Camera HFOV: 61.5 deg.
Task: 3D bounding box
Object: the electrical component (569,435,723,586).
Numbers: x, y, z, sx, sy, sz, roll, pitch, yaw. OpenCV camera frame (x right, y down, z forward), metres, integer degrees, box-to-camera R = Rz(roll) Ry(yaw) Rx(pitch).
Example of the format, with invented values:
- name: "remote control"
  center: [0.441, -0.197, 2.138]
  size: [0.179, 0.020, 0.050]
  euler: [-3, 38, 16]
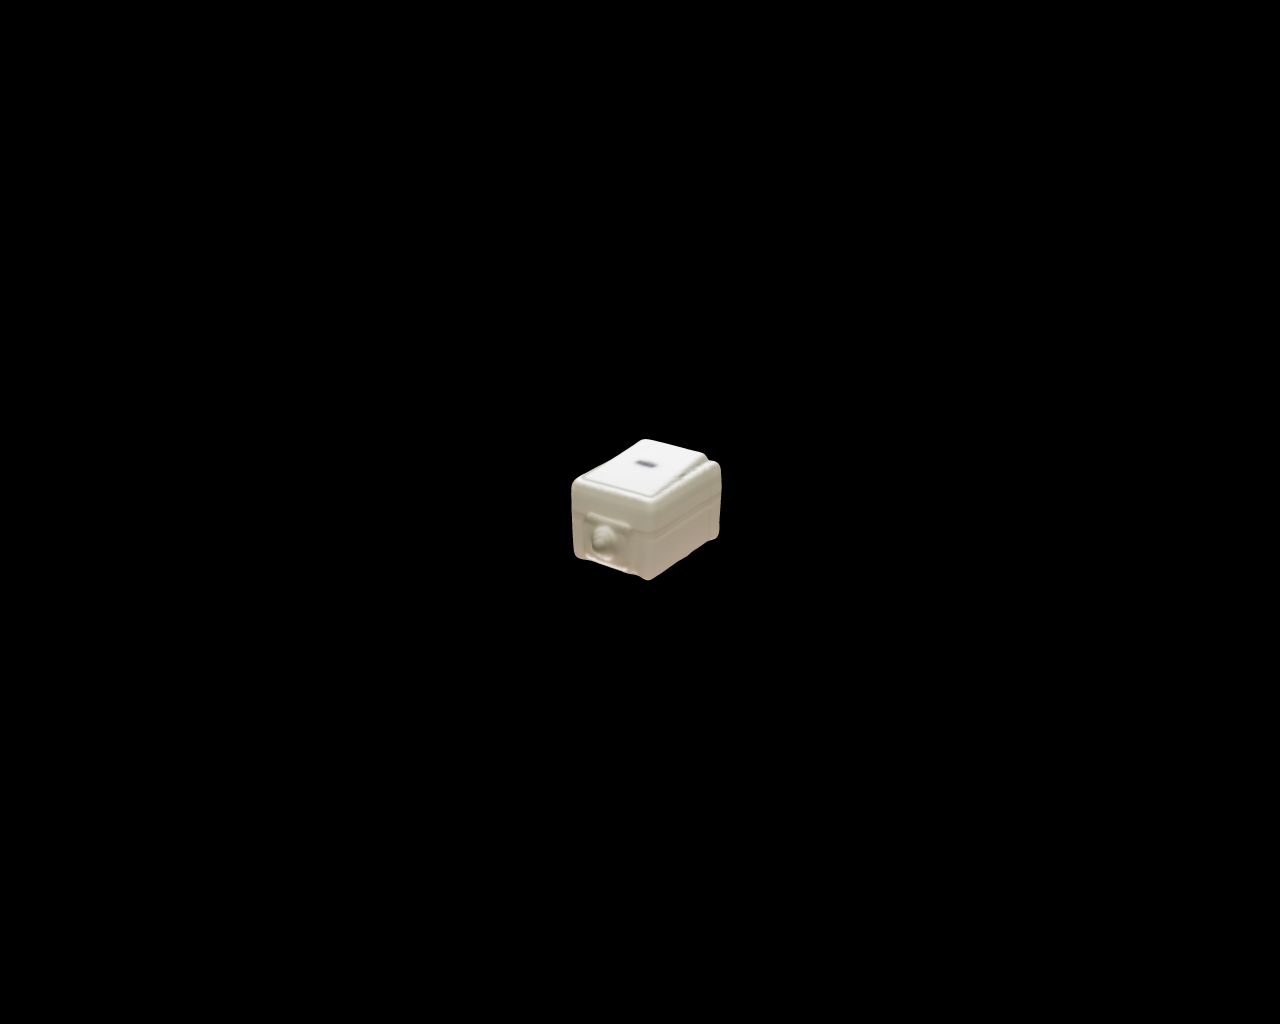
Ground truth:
- name: "electrical component"
  center: [0.001, -0.003, 0.650]
  size: [0.062, 0.061, 0.096]
  euler: [17, 29, 32]
